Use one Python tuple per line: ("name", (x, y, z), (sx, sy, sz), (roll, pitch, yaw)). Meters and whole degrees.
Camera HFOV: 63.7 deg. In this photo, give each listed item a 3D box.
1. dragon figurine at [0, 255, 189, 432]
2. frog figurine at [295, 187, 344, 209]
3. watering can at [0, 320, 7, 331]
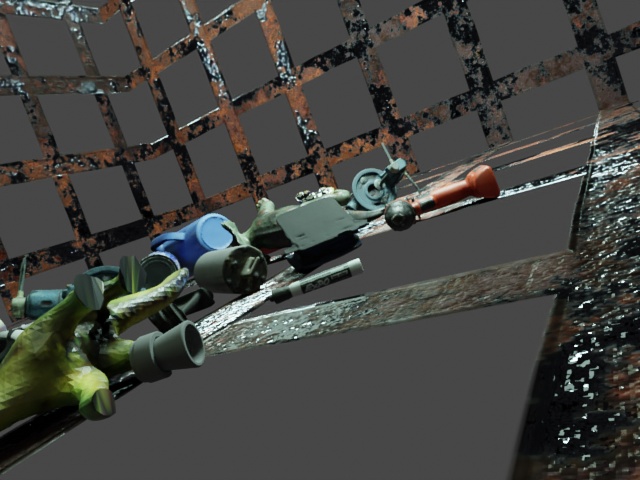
("dragon figurine", (-0.285, 0.128, 0.526), (0.242, 0.122, 0.412), (-28, 4, 5))
("frog figurine", (0.005, -0.078, 1.556), (0.138, 0.125, 0.156), (-28, -31, -4))
("watering can", (-0.992, 0.290, 1.357), (0.224, 0.103, 0.349), (-19, 6, 4))
